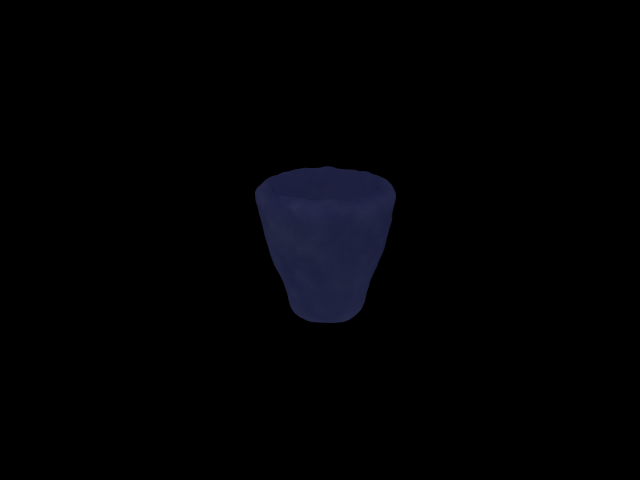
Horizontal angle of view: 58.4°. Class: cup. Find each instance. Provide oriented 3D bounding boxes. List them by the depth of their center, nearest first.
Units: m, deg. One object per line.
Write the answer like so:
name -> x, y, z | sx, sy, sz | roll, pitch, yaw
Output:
cup -> 0.004, 0.001, 0.400 | 0.091, 0.095, 0.117 | 0, 21, 0
